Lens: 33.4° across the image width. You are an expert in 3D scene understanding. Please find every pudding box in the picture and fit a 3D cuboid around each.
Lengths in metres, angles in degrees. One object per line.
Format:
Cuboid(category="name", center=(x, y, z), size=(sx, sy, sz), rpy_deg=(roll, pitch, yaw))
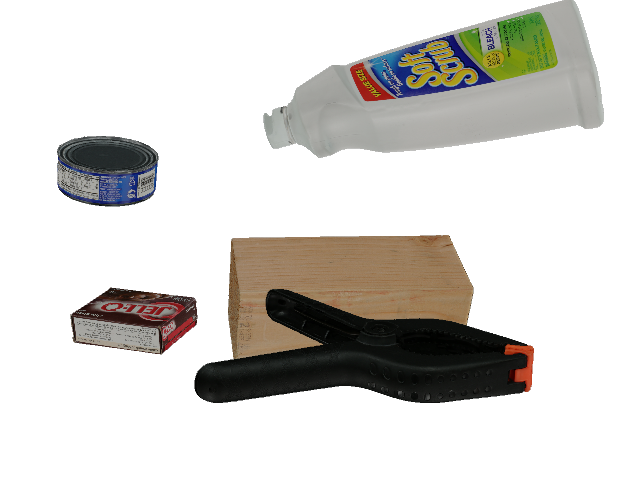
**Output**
Cuboid(category="pudding box", center=(-0.206, 0.088, 1.188), size=(0.114, 0.039, 0.090), rpy_deg=(3, 17, 19))

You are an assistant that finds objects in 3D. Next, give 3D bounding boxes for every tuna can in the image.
Cuboid(category="tuna can", center=(-0.184, -0.060, 0.922), size=(0.086, 0.034, 0.086), rpy_deg=(6, 24, -3))

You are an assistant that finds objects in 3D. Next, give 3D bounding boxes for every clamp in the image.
Cuboid(category="clamp", center=(0.035, 0.071, 0.718), size=(0.210, 0.036, 0.164), rpy_deg=(2, 18, 7))

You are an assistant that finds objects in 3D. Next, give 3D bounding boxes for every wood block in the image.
Cuboid(category="wood block", center=(0.022, 0.056, 0.975), size=(0.206, 0.090, 0.091), rpy_deg=(-1, 33, -10))

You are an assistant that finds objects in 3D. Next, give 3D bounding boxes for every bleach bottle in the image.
Cuboid(category="bleach bottle", center=(0.079, -0.107, 0.814), size=(0.251, 0.102, 0.068), rpy_deg=(-13, -41, 12))
